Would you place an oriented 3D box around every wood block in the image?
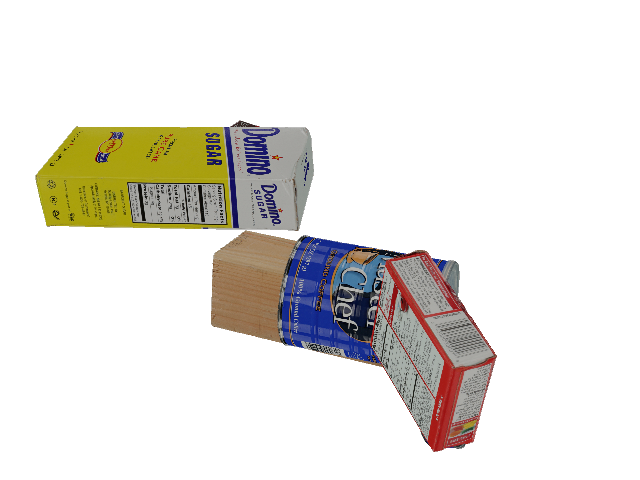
[{"bbox_3d":[-0.009,0.062,1.179,0.206,0.091,0.090,12,23,18],"label":"wood block"}]

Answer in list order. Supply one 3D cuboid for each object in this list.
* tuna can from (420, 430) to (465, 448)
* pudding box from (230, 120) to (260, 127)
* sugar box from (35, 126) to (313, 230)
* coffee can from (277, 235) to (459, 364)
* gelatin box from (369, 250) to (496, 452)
[{"bbox_3d":[0.140,0.188,1.190,0.034,0.086,0.086,-4,-2,29],"label":"tuna can"},{"bbox_3d":[-0.090,-0.099,1.287,0.090,0.039,0.113,19,38,25],"label":"pudding box"},{"bbox_3d":[-0.097,-0.046,0.741,0.176,0.048,0.093,-2,28,7],"label":"sugar box"},{"bbox_3d":[0.044,0.057,0.950,0.140,0.103,0.102,10,3,15],"label":"coffee can"},{"bbox_3d":[0.062,0.062,0.604,0.030,0.073,0.089,-12,45,-19],"label":"gelatin box"}]
